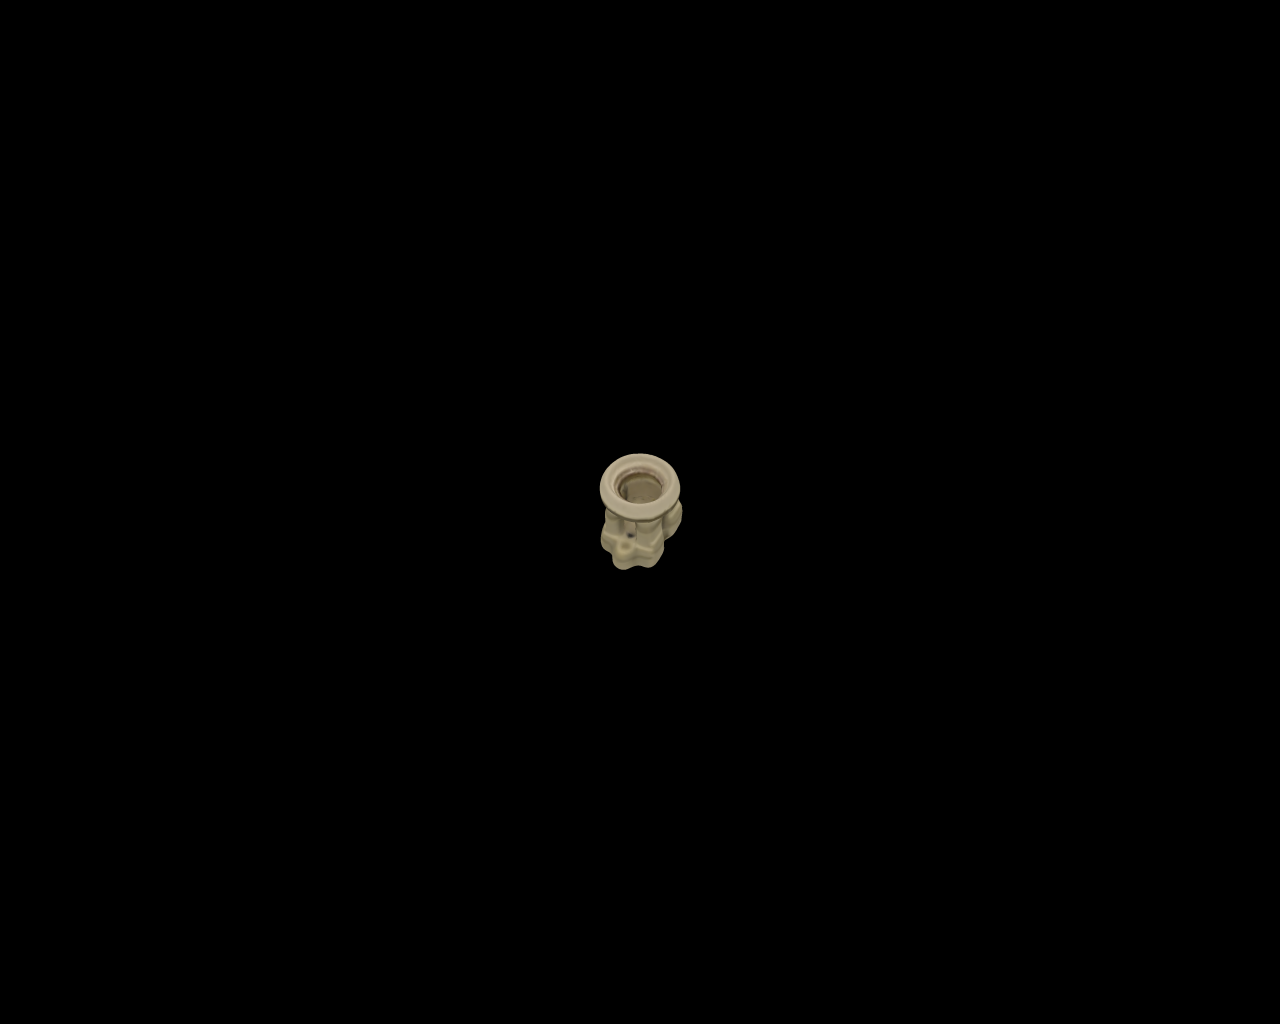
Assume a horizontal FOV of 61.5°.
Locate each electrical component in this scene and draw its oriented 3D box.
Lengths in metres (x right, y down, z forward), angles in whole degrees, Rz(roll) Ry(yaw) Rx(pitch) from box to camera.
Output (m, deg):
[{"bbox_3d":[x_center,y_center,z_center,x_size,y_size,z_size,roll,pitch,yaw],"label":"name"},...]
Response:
[{"bbox_3d":[0.001,-0.003,0.650,0.048,0.066,0.055,21,-36,16],"label":"electrical component"}]
